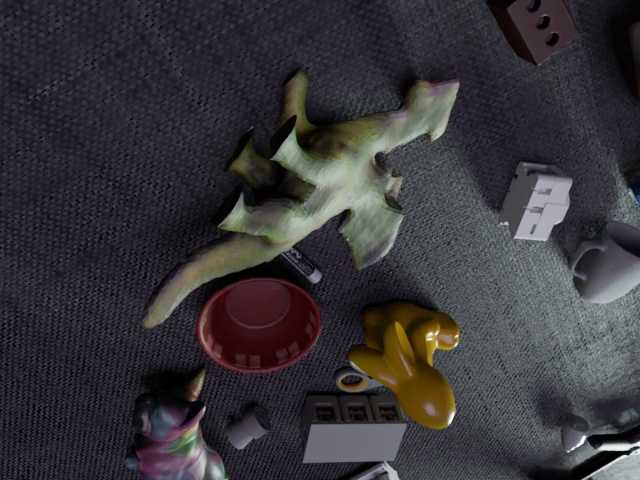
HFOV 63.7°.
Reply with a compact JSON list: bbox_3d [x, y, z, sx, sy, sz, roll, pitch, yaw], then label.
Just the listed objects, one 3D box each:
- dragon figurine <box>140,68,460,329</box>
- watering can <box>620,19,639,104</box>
[{"bbox_3d":[0.002,-0.030,0.586,0.240,0.124,0.407,30,104,-33],"label":"dragon figurine"},{"bbox_3d":[0.412,-0.253,0.516,0.223,0.106,0.343,-40,136,12],"label":"watering can"}]
